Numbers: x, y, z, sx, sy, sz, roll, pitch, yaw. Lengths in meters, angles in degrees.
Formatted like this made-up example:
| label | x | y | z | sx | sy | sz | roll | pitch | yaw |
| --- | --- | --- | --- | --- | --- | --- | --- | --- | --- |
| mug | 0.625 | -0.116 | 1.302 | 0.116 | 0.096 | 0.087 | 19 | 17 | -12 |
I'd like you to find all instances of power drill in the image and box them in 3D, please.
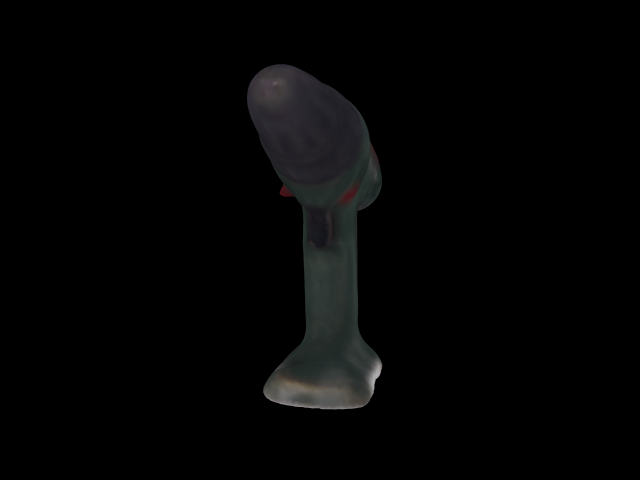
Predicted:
| label | x | y | z | sx | sy | sz | roll | pitch | yaw |
| --- | --- | --- | --- | --- | --- | --- | --- | --- | --- |
| power drill | 0.004 | 0.001 | 0.400 | 0.075 | 0.208 | 0.230 | 1 | 7 | 12 |
